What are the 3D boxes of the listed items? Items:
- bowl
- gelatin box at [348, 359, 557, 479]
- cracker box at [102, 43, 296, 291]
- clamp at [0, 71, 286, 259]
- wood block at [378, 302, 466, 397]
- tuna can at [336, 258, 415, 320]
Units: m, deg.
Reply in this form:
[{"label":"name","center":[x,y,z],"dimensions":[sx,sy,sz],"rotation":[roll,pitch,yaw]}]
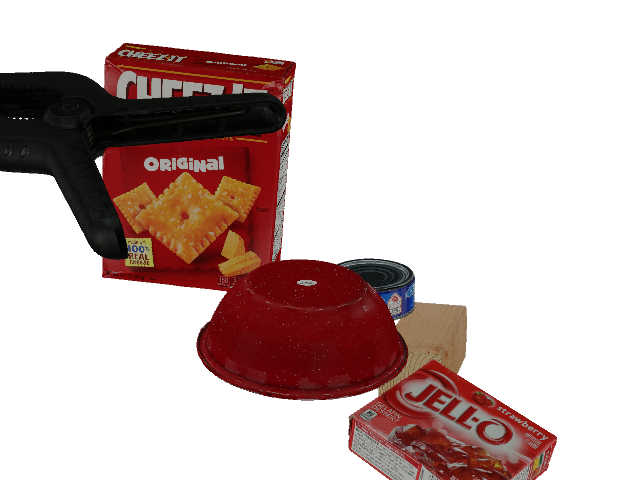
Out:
[{"label":"bowl","center":[-0.012,0.056,0.802],"dimensions":[0.162,0.055,0.162],"rotation":[3,22,-1]},{"label":"gelatin box","center":[0.071,0.110,0.584],"dimensions":[0.089,0.030,0.073],"rotation":[32,42,33]},{"label":"cracker box","center":[-0.115,-0.063,0.985],"dimensions":[0.164,0.214,0.072],"rotation":[7,23,4]},{"label":"clamp","center":[-0.136,-0.068,0.642],"dimensions":[0.210,0.036,0.164],"rotation":[23,43,31]},{"label":"wood block","center":[0.154,0.168,1.575],"dimensions":[0.091,0.090,0.205],"rotation":[4,17,16]},{"label":"tuna can","center":[0.047,0.046,1.012],"dimensions":[0.086,0.034,0.086],"rotation":[-1,19,0]}]
